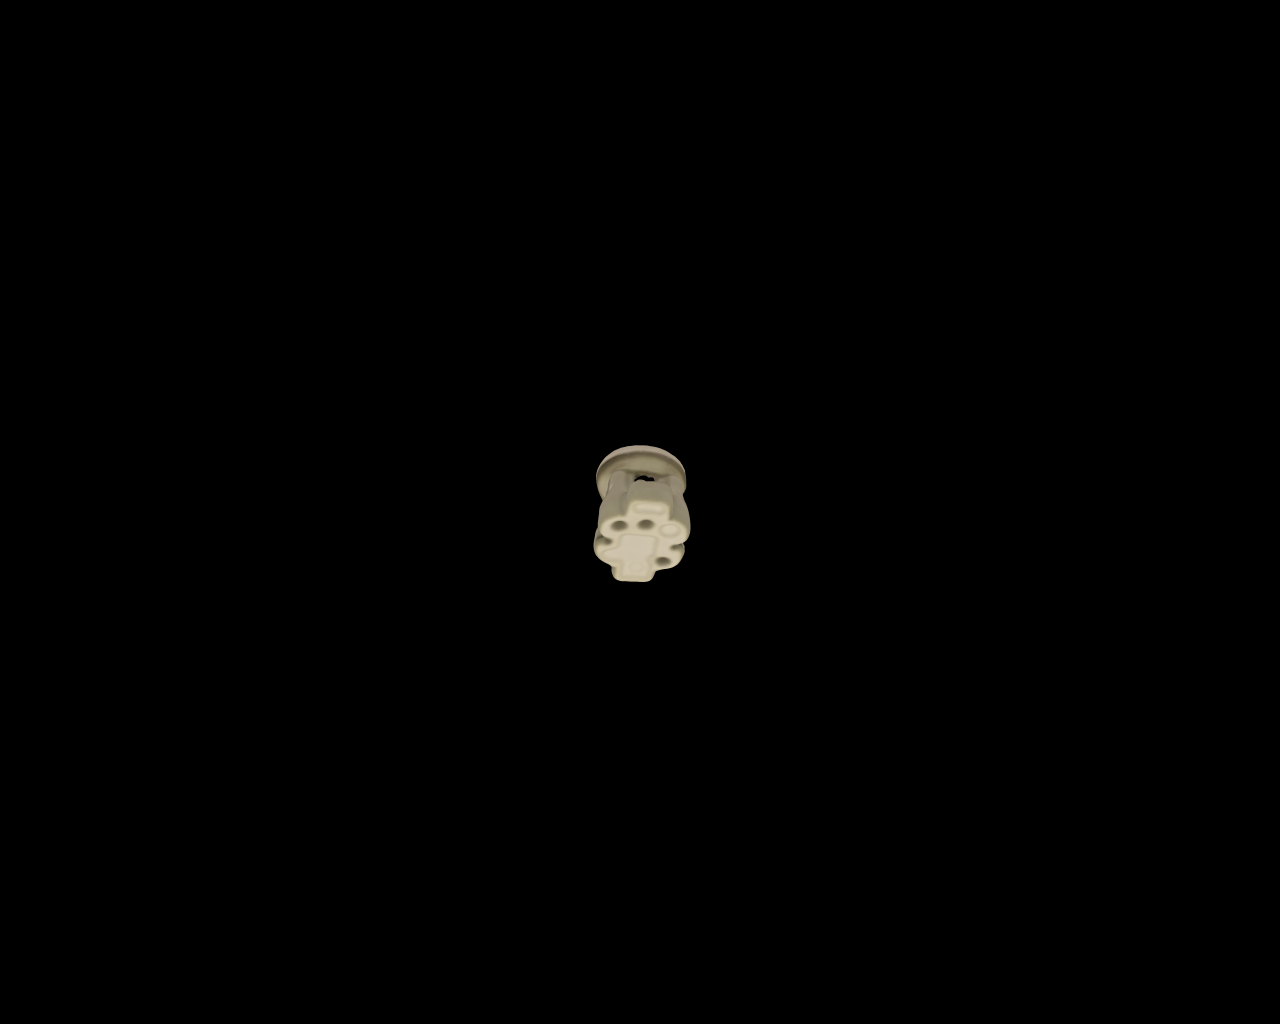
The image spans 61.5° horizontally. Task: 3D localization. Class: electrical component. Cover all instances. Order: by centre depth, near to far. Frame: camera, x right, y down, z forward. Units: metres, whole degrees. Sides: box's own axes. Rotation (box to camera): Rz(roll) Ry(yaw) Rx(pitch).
[{"bbox_3d":[0.001,-0.003,0.650,0.058,0.057,0.078,5,-40,-6],"label":"electrical component"}]
